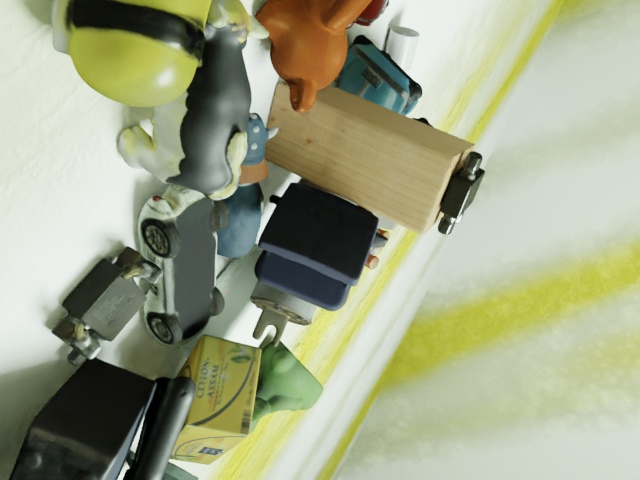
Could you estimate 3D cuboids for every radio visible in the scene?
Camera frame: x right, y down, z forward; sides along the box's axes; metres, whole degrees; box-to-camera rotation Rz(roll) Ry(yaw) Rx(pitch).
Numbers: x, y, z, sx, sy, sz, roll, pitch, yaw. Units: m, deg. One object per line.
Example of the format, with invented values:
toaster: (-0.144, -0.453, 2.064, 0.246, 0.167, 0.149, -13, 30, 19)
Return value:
radio: (-0.226, 0.230, 0.460, 0.131, 0.073, 0.229, -103, -144, -80)

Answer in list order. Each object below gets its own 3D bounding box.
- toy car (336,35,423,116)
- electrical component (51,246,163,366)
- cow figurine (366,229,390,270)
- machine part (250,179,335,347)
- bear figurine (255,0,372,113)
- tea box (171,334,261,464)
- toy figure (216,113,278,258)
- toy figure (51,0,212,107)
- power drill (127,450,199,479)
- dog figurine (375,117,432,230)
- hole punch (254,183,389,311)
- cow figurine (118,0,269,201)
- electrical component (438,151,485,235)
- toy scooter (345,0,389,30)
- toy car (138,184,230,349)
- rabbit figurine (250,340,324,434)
toy car: (0.067, -0.191, 0.703, 0.103, 0.109, 0.161, -45, 179, 19)
electrical component: (-0.180, 0.057, 0.457, 0.102, 0.045, 0.078, -52, 157, -28)
cow figurine: (0.042, -0.008, 0.865, 0.194, 0.127, 0.085, 19, 98, -57)
machine part: (-0.015, 0.010, 0.640, 0.079, 0.079, 0.243, 73, 37, -64)
bear figurine: (-0.008, -0.220, 0.467, 0.196, 0.132, 0.120, -41, -143, 42)
tea box: (-0.126, 0.182, 0.595, 0.169, 0.068, 0.098, 129, -27, -49)
toy figure: (-0.084, -0.056, 0.538, 0.064, 0.058, 0.154, -43, 149, -57)
toy figure: (-0.093, -0.168, 0.312, 0.180, 0.089, 0.082, -62, 154, 6)
power drill: (-0.212, 0.337, 0.571, 0.232, 0.086, 0.207, -27, -142, 56)
dog figurine: (0.095, -0.096, 0.767, 0.190, 0.172, 0.121, -52, 124, -68)
hole punch: (-0.001, -0.002, 0.560, 0.092, 0.142, 0.116, 103, 8, -67)
cow figurine: (-0.084, -0.117, 0.393, 0.068, 0.098, 0.167, -20, 134, -55)
electrical component: (0.150, -0.052, 0.559, 0.063, 0.021, 0.093, -37, 148, -51)
toy scooter: (0.063, -0.283, 0.567, 0.135, 0.075, 0.184, -64, 172, 20)
toy car: (-0.134, 0.027, 0.523, 0.073, 0.056, 0.201, -34, 145, -43)
rabbit figurine: (-0.092, 0.251, 0.843, 0.170, 0.121, 0.159, -44, 164, -9)
